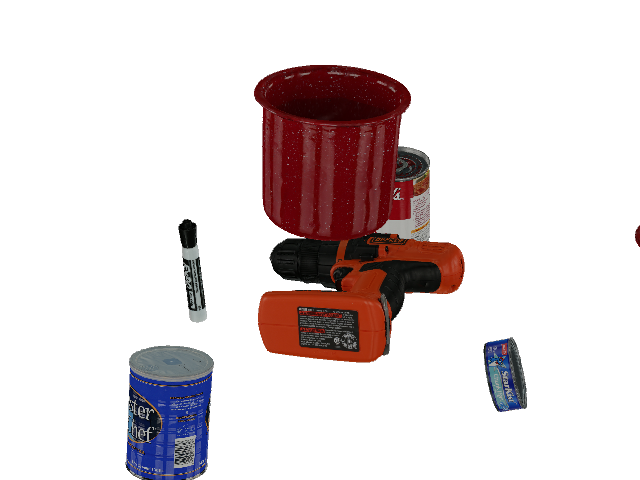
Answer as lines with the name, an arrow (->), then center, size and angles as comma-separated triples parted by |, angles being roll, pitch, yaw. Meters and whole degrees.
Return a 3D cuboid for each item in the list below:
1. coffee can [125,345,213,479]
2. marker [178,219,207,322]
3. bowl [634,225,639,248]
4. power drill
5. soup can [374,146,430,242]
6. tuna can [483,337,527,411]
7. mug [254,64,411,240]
coffee can -> -0.187, 0.213, 1.317 | 0.103, 0.140, 0.103 | 4, 15, -1
marker -> -0.135, 0.032, 1.123 | 0.020, 0.121, 0.020 | -2, 31, 1
bowl -> 0.419, 0.025, 1.147 | 0.162, 0.055, 0.162 | -1, 25, 0
power drill -> 0.016, 0.040, 0.918 | 0.185, 0.057, 0.187 | 1, 19, 22
soup can -> 0.084, -0.041, 1.153 | 0.068, 0.102, 0.068 | -3, 35, 2
tuna can -> 0.221, 0.160, 1.273 | 0.034, 0.086, 0.086 | -12, -4, 16
mug -> 0.013, -0.057, 0.659 | 0.093, 0.081, 0.117 | 21, 34, 29
